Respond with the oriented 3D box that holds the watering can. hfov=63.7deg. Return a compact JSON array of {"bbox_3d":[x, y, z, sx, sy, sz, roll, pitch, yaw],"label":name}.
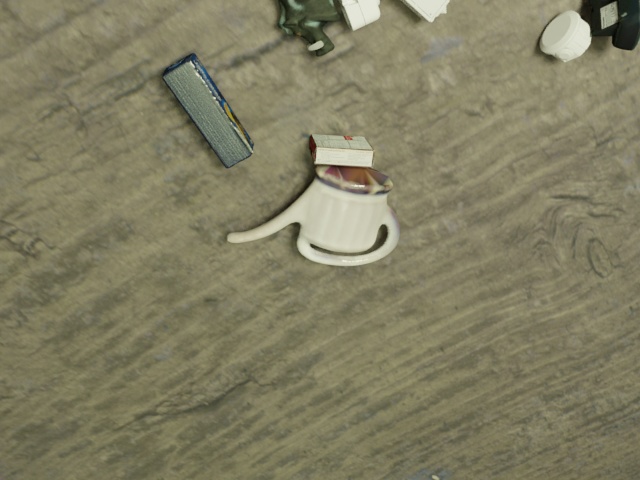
[{"bbox_3d":[0.003,-0.051,1.014,0.347,0.106,0.220,8,117,-13],"label":"watering can"}]
